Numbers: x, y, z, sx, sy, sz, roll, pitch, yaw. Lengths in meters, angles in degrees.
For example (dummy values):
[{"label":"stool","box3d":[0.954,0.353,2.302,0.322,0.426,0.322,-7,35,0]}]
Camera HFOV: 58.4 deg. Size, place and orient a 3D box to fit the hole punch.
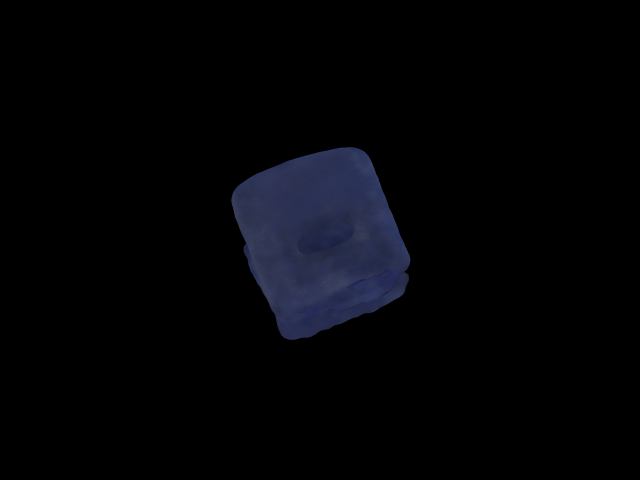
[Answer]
[{"label":"hole punch","box3d":[0.004,0.001,0.400,0.109,0.091,0.101,-21,58,-14]}]
